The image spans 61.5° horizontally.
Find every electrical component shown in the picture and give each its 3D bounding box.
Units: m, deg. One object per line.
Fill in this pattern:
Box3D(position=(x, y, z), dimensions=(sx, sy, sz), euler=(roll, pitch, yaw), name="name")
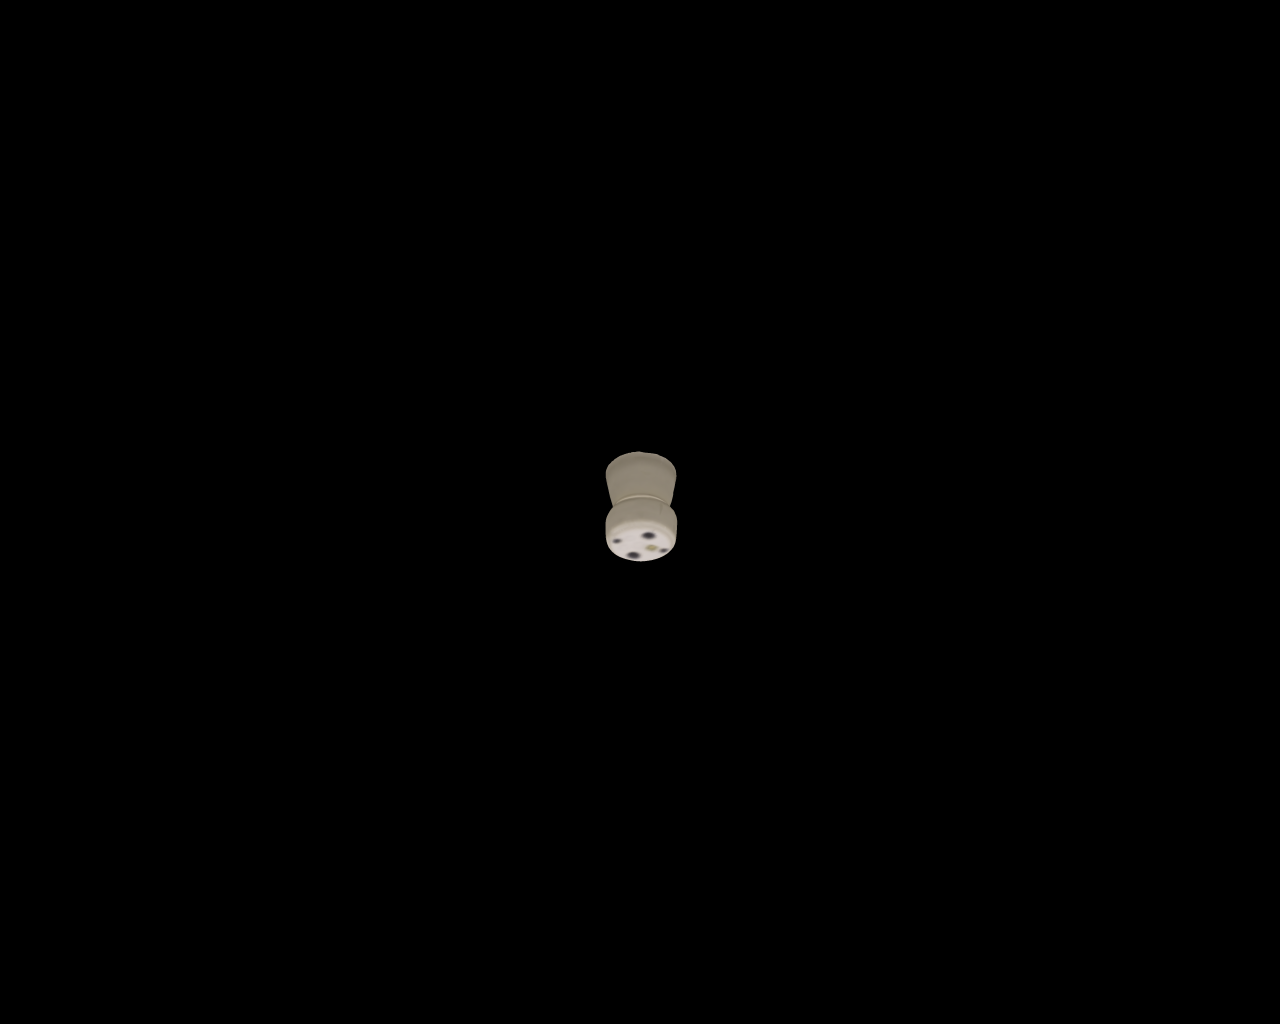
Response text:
Box3D(position=(0.001, -0.003, 0.650), dimensions=(0.045, 0.055, 0.044), euler=(0, -36, 0), name="electrical component")
